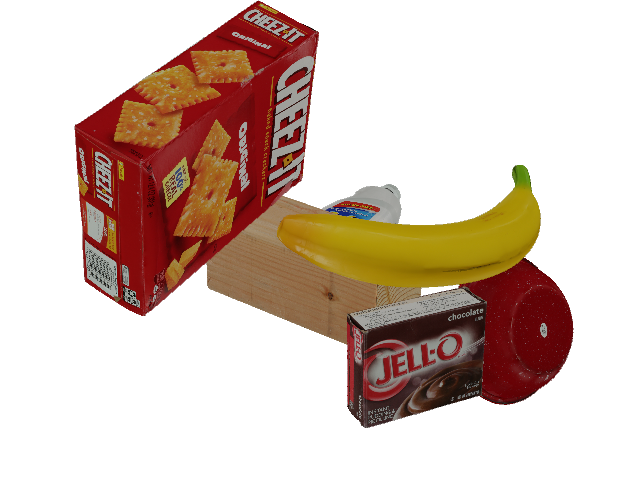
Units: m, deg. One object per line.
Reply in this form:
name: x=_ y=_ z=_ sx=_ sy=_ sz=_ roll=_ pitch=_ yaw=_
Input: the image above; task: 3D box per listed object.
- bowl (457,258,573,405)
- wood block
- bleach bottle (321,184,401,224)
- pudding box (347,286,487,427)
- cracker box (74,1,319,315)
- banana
bowl: x=0.213 y=0.093 z=1.115 sx=0.161 sy=0.162 sz=0.055 roll=0 pitch=-2 yaw=-34
wood block: x=-0.009 y=0.027 z=1.077 sx=0.206 sy=0.091 sz=0.090 roll=20 pitch=33 yaw=29
bleach bottle: x=0.020 y=-0.008 z=1.325 sx=0.103 sy=0.068 sz=0.250 roll=17 pitch=36 yaw=28
pudding box: x=0.077 y=0.092 z=0.860 sx=0.113 sy=0.090 sz=0.039 roll=-13 pitch=29 yaw=-23
cracker box: x=-0.091 y=-0.065 z=0.835 sx=0.072 sy=0.164 sz=0.213 roll=31 pitch=49 yaw=20
banana: x=0.069 y=-0.001 z=0.647 sx=0.197 sy=0.037 sz=0.070 roll=-12 pitch=46 yaw=-33
